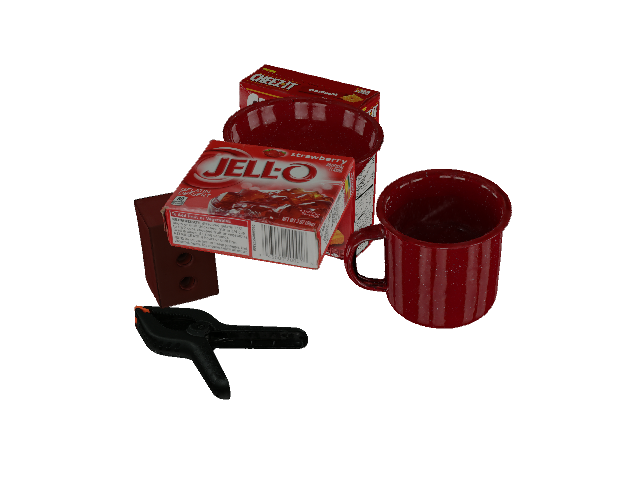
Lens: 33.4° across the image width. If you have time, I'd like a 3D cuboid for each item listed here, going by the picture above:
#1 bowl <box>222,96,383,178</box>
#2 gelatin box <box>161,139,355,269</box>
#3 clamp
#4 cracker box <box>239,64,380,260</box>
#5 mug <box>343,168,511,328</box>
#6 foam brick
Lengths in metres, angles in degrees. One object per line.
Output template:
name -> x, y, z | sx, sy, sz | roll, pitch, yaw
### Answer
bowl -> -0.018, -0.087, 1.081 | 0.162, 0.055, 0.162 | 2, 33, -1
gelatin box -> -0.033, -0.022, 0.590 | 0.089, 0.030, 0.073 | 9, 38, 15
clamp -> -0.141, 0.121, 1.248 | 0.210, 0.036, 0.164 | 13, 24, 23
cracker box -> -0.017, -0.094, 1.326 | 0.164, 0.214, 0.072 | 17, 36, 24
mug -> 0.074, 0.010, 0.756 | 0.117, 0.081, 0.093 | -8, 38, -6
foam brick -> -0.118, 0.006, 0.875 | 0.053, 0.078, 0.051 | -14, 30, -17
